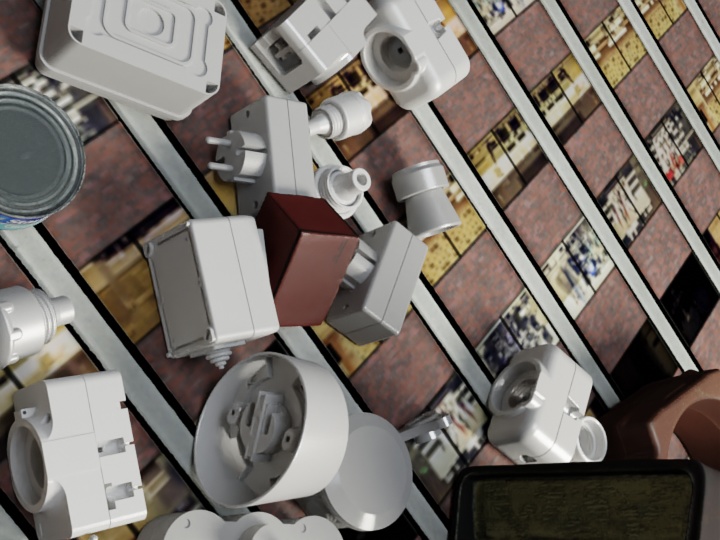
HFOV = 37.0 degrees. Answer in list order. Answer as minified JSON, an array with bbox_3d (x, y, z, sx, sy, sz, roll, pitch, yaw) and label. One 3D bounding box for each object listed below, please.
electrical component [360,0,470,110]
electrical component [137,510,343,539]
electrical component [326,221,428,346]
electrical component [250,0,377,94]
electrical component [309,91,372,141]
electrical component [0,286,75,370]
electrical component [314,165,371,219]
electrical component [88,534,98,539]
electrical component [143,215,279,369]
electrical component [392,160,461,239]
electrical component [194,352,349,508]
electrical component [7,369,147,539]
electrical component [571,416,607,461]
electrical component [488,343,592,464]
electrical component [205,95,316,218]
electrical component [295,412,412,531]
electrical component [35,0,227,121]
[{"bbox_3d":[0.040,-0.186,0.898,0.059,0.054,0.095,-41,103,-40],"label":"electrical component"},{"bbox_3d":[-0.064,0.179,0.678,0.138,0.074,0.052,13,68,-37],"label":"electrical component"},{"bbox_3d":[0.000,0.000,0.808,0.076,0.047,0.083,37,55,-25],"label":"electrical component"},{"bbox_3d":[-0.033,-0.183,0.838,0.055,0.050,0.089,49,51,-17],"label":"electrical component"},{"bbox_3d":[-0.021,-0.117,0.838,0.061,0.035,0.035,-27,94,-39],"label":"electrical component"},{"bbox_3d":[-0.199,0.030,0.635,0.062,0.048,0.048,-18,88,-49],"label":"electrical component"},{"bbox_3d":[-0.018,-0.058,0.802,0.043,0.062,0.043,14,68,-36],"label":"electrical component"},{"bbox_3d":[-0.157,0.187,0.606,0.077,0.043,0.079,25,89,-32],"label":"electrical component"},{"bbox_3d":[-0.094,0.017,0.713,0.061,0.062,0.096,-8,81,-41],"label":"electrical component"},{"bbox_3d":[0.053,-0.057,0.873,0.045,0.045,0.055,-14,85,-42],"label":"electrical component"},{"bbox_3d":[-0.057,0.103,0.695,0.064,0.099,0.099,11,69,-44],"label":"electrical component"},{"bbox_3d":[-0.169,0.109,0.629,0.056,0.050,0.089,-6,80,-41],"label":"electrical component"},{"bbox_3d":[0.179,0.147,0.911,0.040,0.046,0.040,14,68,-36],"label":"electrical component"},{"bbox_3d":[0.146,0.112,0.890,0.059,0.054,0.095,40,54,-24],"label":"electrical component"},{"bbox_3d":[-0.077,-0.079,0.768,0.076,0.047,0.083,4,74,-41],"label":"electrical component"},{"bbox_3d":[-0.007,0.143,0.753,0.080,0.051,0.080,14,67,-36],"label":"electrical component"},{"bbox_3d":[-0.154,-0.156,0.723,0.113,0.057,0.078,18,65,-35],"label":"electrical component"}]
